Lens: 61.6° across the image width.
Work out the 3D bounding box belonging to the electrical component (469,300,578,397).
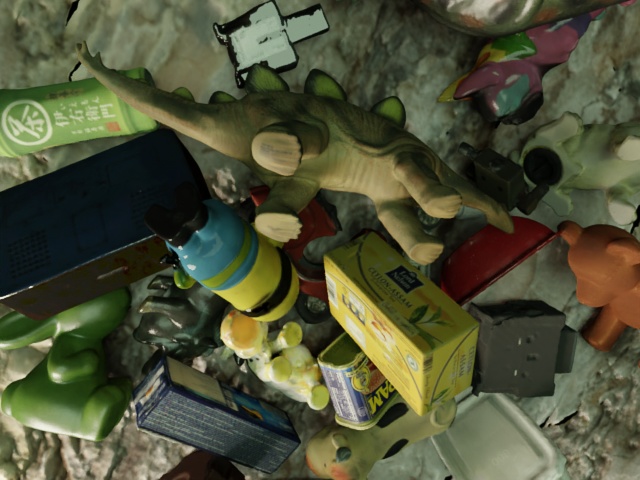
[{"bbox_3d":[0.254,0.136,0.680,0.134,0.058,0.114,-1,105,-9],"label":"electrical component"}]

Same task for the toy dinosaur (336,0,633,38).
[{"bbox_3d":[0.143,-0.270,0.508,0.405,0.131,0.192,37,130,8],"label":"toy dinosaur"}]

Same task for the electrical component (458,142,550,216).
[{"bbox_3d":[0.212,-0.073,0.623,0.045,0.102,0.078,-40,138,-9],"label":"electrical component"}]

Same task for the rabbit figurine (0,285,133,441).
[{"bbox_3d":[-0.281,0.123,0.621,0.159,0.121,0.170,14,80,-1],"label":"rabbit figurine"}]

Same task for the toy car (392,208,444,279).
[{"bbox_3d":[0.108,0.021,0.642,0.056,0.073,0.201,0,100,-6],"label":"toy car"}]

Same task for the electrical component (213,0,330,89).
[{"bbox_3d":[-0.052,-0.224,0.597,0.119,0.048,0.074,-26,102,-1],"label":"electrical component"}]

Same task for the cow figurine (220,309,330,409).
[{"bbox_3d":[-0.059,0.131,0.628,0.167,0.098,0.068,42,61,-27],"label":"cow figurine"}]

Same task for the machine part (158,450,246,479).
[{"bbox_3d":[-0.169,0.319,0.618,0.179,0.179,0.056,-38,98,2],"label":"machine part"}]

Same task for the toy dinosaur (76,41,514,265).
[{"bbox_3d":[-0.019,-0.093,0.523,0.471,0.199,0.105,17,126,-12],"label":"toy dinosaur"}]

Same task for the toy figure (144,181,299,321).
[{"bbox_3d":[-0.086,0.020,0.515,0.082,0.180,0.089,-19,59,15],"label":"toy figure"}]

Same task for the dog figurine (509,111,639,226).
[{"bbox_3d":[0.348,-0.112,0.646,0.190,0.173,0.121,-30,137,-35],"label":"dog figurine"}]

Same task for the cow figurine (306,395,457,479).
[{"bbox_3d":[0.075,0.229,0.649,0.195,0.127,0.085,-25,99,-3],"label":"cow figurine"}]

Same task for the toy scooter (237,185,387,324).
[{"bbox_3d":[-0.001,-0.002,0.628,0.135,0.075,0.183,-32,104,1],"label":"toy scooter"}]

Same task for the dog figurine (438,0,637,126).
[{"bbox_3d":[0.216,-0.239,0.593,0.219,0.108,0.191,-37,102,4],"label":"dog figurine"}]

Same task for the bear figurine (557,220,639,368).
[{"bbox_3d":[0.348,0.065,0.629,0.195,0.120,0.132,25,92,-33],"label":"bear figurine"}]

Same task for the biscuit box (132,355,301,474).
[{"bbox_3d":[-0.115,0.208,0.624,0.063,0.059,0.202,-49,124,4],"label":"biscuit box"}]

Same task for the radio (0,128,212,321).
[{"bbox_3d":[-0.231,-0.020,0.576,0.230,0.073,0.131,-22,64,-2],"label":"radio"}]

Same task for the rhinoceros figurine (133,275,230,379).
[{"bbox_3d":[-0.153,0.084,0.634,0.112,0.073,0.190,37,93,-21],"label":"rhinoceros figurine"}]

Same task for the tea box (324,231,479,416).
[{"bbox_3d":[0.077,0.079,0.549,0.068,0.170,0.098,-25,134,-20],"label":"tea box"}]
